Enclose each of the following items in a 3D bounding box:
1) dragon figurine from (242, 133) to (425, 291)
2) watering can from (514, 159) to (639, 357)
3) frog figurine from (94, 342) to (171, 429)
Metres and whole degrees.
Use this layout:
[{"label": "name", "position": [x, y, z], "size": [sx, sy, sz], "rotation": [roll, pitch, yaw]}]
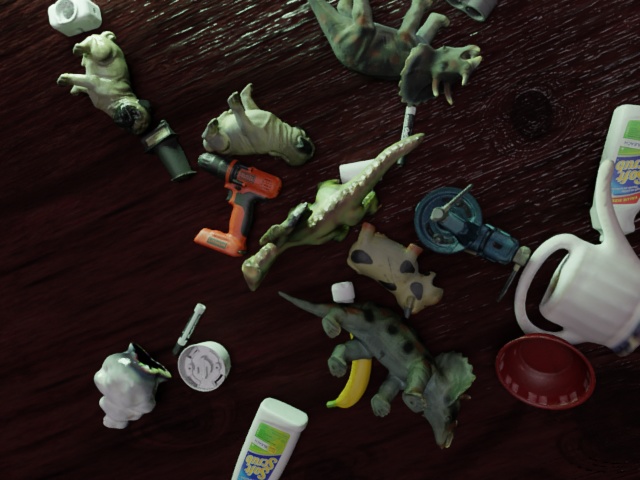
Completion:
[{"label": "dragon figurine", "position": [0.003, -0.046, 0.907], "size": [0.122, 0.246, 0.404], "rotation": [49, 118, 3]}, {"label": "watering can", "position": [0.488, 0.055, 0.887], "size": [0.225, 0.105, 0.342], "rotation": [28, 112, 11]}, {"label": "frog figurine", "position": [-0.401, 0.311, 1.052], "size": [0.137, 0.123, 0.160], "rotation": [37, 84, -10]}]
